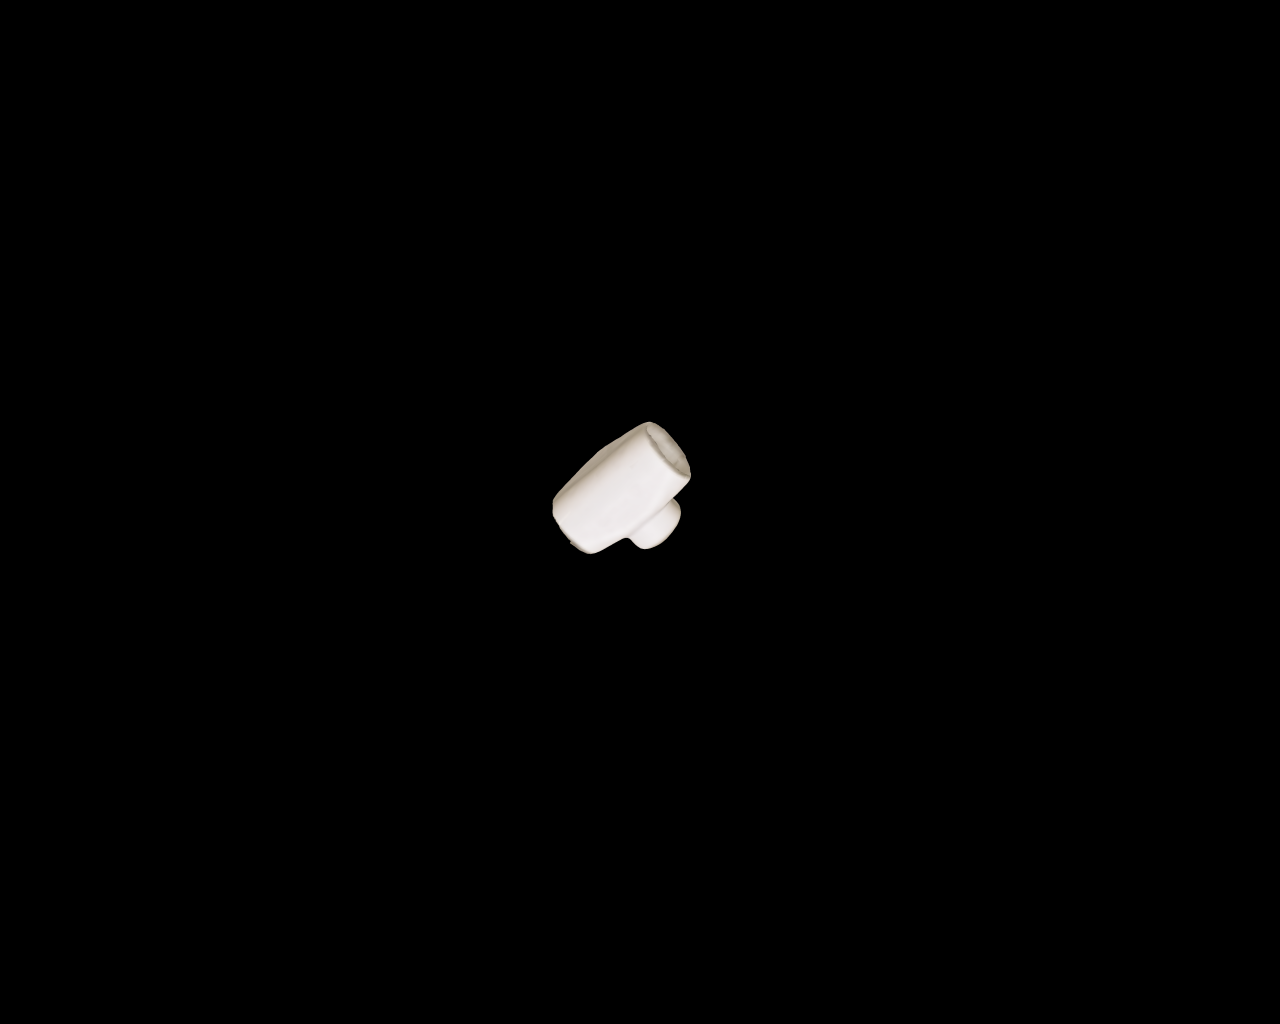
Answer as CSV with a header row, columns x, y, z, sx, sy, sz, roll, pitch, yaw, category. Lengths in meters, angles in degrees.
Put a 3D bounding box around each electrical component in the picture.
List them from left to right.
x,y,z,sx,sy,sz,roll,pitch,yaw,category
0.001,-0.003,0.650,0.077,0.079,0.044,-38,22,18,electrical component
